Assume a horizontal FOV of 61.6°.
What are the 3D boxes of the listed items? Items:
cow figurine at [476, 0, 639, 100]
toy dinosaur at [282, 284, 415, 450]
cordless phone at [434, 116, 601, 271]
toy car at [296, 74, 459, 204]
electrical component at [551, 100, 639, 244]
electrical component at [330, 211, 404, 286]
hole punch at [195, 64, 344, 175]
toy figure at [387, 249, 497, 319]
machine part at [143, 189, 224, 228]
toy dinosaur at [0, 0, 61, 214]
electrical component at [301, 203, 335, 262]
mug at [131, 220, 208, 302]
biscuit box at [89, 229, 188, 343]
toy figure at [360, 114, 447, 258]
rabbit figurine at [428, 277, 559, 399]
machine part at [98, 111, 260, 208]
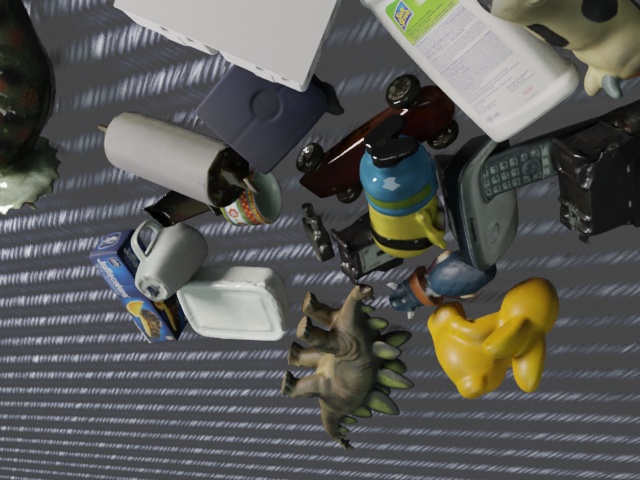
[{"bbox_3d":[0.208,-0.194,0.440,0.195,0.127,0.085,11,142,-31],"label":"cow figurine"},{"bbox_3d":[0.041,0.220,0.865,0.199,0.105,0.470,14,136,1],"label":"toy dinosaur"},{"bbox_3d":[0.230,-0.058,0.594,0.184,0.089,0.146,-18,123,7],"label":"cordless phone"},{"bbox_3d":[0.060,-0.110,0.611,0.202,0.053,0.089,-29,135,36],"label":"toy car"},{"bbox_3d":[0.309,-0.072,0.536,0.134,0.058,0.114,-24,125,4],"label":"electrical component"},{"bbox_3d":[0.079,-0.001,0.695,0.119,0.048,0.074,-29,128,-11],"label":"electrical component"},{"bbox_3d":[-0.060,-0.150,0.594,0.142,0.092,0.116,42,125,-14],"label":"hole punch"},{"bbox_3d":[0.159,0.058,0.718,0.057,0.064,0.154,9,151,-44],"label":"toy figure"},{"bbox_3d":[-0.178,-0.056,0.742,0.139,0.039,0.084,-20,126,29],"label":"machine part"},{"bbox_3d":[-0.394,-0.180,0.660,0.192,0.131,0.404,24,128,-21],"label":"toy dinosaur"},{"bbox_3d":[-0.001,-0.002,0.714,0.021,0.063,0.093,-22,128,-8],"label":"electrical component"},{"bbox_3d":[-0.227,0.028,0.781,0.081,0.107,0.109,-22,122,29],"label":"mug"},{"bbox_3d":[-0.288,0.078,0.872,0.059,0.063,0.202,-8,127,22],"label":"biscuit box"},{"bbox_3d":[0.086,-0.050,0.582,0.089,0.082,0.180,-3,147,22],"label":"toy figure"},{"bbox_3d":[0.236,0.118,0.702,0.122,0.162,0.173,43,111,-4],"label":"rabbit figurine"},{"bbox_3d":[-0.173,-0.098,0.646,0.243,0.079,0.079,21,135,24],"label":"machine part"}]
